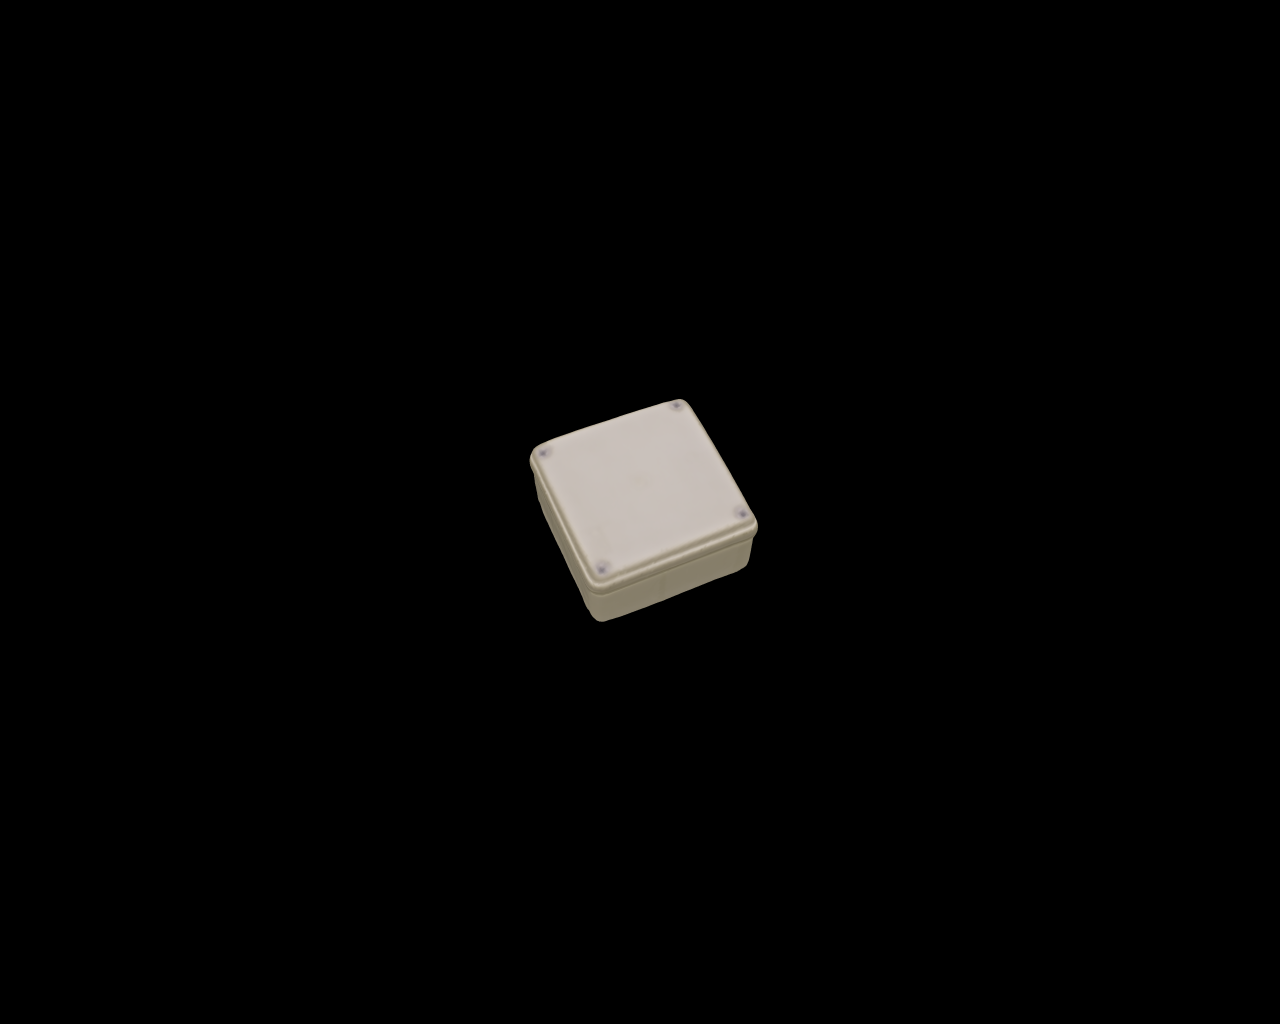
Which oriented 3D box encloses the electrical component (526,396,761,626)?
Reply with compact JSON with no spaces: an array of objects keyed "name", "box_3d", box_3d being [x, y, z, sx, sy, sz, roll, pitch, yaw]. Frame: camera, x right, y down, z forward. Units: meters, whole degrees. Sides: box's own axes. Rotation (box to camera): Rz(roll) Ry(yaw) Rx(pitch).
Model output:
[{"name":"electrical component","box_3d":[0.001,-0.003,0.650,0.109,0.109,0.056,-20,-31,-13]}]
